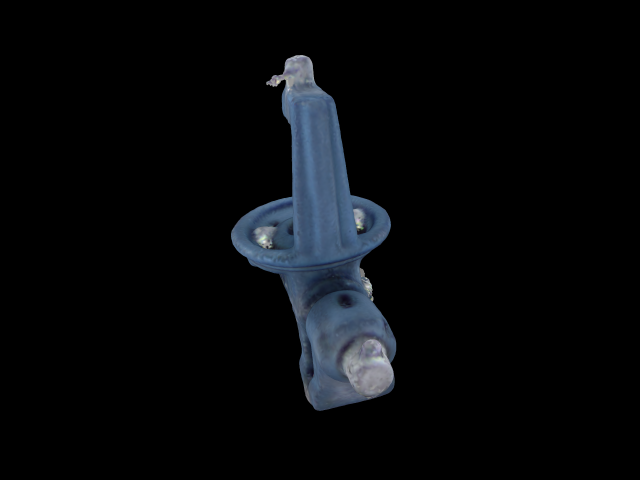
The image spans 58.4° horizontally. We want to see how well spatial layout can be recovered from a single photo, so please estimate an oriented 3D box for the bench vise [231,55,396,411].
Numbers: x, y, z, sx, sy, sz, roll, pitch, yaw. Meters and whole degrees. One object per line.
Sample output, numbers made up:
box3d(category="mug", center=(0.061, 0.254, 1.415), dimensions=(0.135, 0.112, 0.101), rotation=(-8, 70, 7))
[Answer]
box3d(category="bench vise", center=(0.014, -0.003, 0.405), dimensions=(0.122, 0.220, 0.206), rotation=(-25, 47, -25))
